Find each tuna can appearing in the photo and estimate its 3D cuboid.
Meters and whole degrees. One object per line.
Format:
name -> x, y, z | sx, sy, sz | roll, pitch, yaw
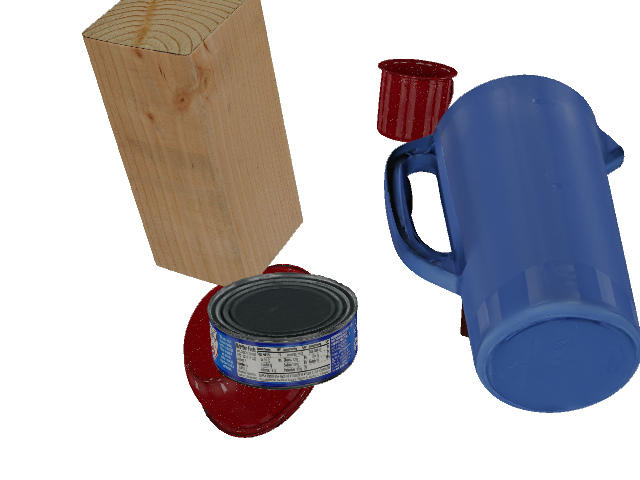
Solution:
tuna can -> -0.021, 0.051, 0.611 | 0.086, 0.034, 0.086 | -2, 23, 0

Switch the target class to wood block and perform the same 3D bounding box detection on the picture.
wood block -> -0.085, -0.075, 0.768 | 0.090, 0.206, 0.090 | 15, 47, 27

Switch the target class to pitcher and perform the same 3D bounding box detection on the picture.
pitcher -> 0.143, 0.000, 0.770 | 0.149, 0.243, 0.144 | -36, -58, 28

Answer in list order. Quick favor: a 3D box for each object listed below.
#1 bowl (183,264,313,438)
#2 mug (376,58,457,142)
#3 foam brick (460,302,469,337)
bowl -> -0.069, 0.087, 0.932 | 0.162, 0.162, 0.055 | 0, -21, 45
mug -> 0.118, -0.167, 1.267 | 0.093, 0.081, 0.117 | 22, 28, 36
foam brick -> 0.182, 0.063, 1.105 | 0.051, 0.078, 0.053 | -14, 20, -43
